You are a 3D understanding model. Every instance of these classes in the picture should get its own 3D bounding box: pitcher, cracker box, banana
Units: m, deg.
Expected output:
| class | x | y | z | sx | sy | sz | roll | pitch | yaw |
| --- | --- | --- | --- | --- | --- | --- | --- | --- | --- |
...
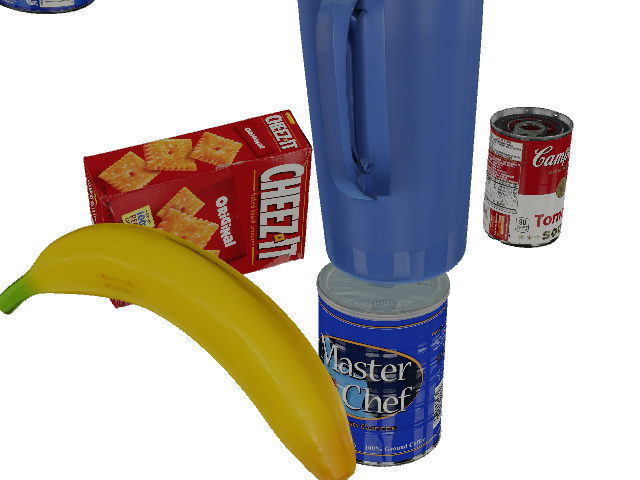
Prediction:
| class | x | y | z | sx | sy | sz | roll | pitch | yaw |
| --- | --- | --- | --- | --- | --- | --- | --- | --- | --- |
| pitcher | 0.047 | -0.090 | 0.761 | 0.149 | 0.243 | 0.145 | -13 | 28 | -19 |
| cracker box | -0.120 | -0.029 | 1.073 | 0.213 | 0.072 | 0.164 | -14 | -40 | -18 |
| banana | -0.060 | 0.038 | 0.494 | 0.198 | 0.070 | 0.037 | 24 | 13 | 22 |

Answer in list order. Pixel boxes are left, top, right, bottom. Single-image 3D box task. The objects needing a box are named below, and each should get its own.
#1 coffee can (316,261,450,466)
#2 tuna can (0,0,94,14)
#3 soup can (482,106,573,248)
| class | x | y | z | sx | sy | sz | roll | pitch | yaw |
| --- | --- | --- | --- | --- | --- | --- | --- | --- | --- |
| coffee can | 0.048 | 0.092 | 0.850 | 0.103 | 0.140 | 0.103 | 0 | 26 | 0 |
| tuna can | -0.207 | -0.201 | 0.792 | 0.086 | 0.034 | 0.086 | 6 | 36 | -4 |
| soup can | 0.174 | -0.053 | 0.901 | 0.068 | 0.102 | 0.068 | 0 | 28 | 0 |
